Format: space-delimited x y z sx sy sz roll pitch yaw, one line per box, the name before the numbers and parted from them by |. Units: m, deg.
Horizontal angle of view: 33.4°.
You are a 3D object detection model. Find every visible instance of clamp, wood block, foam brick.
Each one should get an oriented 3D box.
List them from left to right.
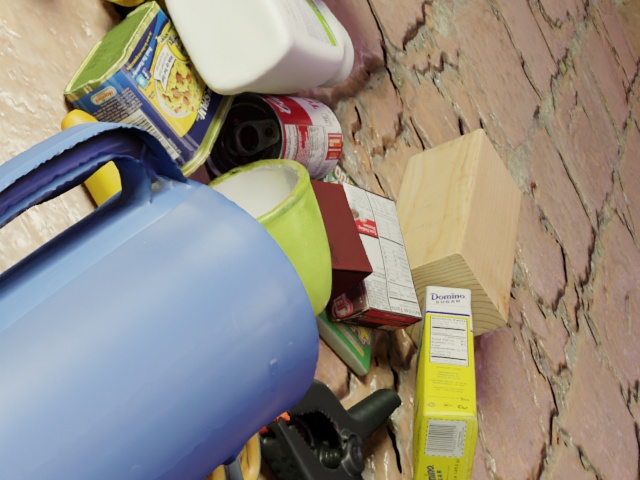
foam brick | -0.005 0.001 0.798 0.052 0.051 0.078 7 57 -44
clamp | 0.014 0.164 0.752 0.209 0.036 0.164 34 43 -53
wood block | 0.126 -0.004 1.013 0.090 0.090 0.206 54 31 -25

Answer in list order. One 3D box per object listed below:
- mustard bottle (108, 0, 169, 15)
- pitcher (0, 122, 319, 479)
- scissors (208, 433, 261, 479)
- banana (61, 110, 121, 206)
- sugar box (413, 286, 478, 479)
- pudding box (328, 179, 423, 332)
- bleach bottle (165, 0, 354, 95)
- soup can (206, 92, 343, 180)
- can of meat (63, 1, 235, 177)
mustard bottle | -0.113 -0.215 0.765 0.096 0.058 0.191 55 30 -23
pitcher | -0.121 0.069 0.431 0.149 0.145 0.242 46 45 6
scissors | -0.074 0.090 0.604 0.096 0.016 0.201 -65 149 -41
banana | -0.106 0.016 0.639 0.069 0.037 0.198 7 65 -61
sugar box | 0.099 0.122 0.860 0.176 0.048 0.093 -84 178 -61
pudding box | 0.036 0.014 0.862 0.089 0.039 0.113 17 57 -55
bleach bottle | -0.023 -0.147 0.786 0.102 0.068 0.250 63 17 8
soup can | -0.033 -0.075 0.800 0.102 0.069 0.068 -9 80 -62
can of meat | -0.109 -0.094 0.690 0.084 0.058 0.102 51 32 -27
